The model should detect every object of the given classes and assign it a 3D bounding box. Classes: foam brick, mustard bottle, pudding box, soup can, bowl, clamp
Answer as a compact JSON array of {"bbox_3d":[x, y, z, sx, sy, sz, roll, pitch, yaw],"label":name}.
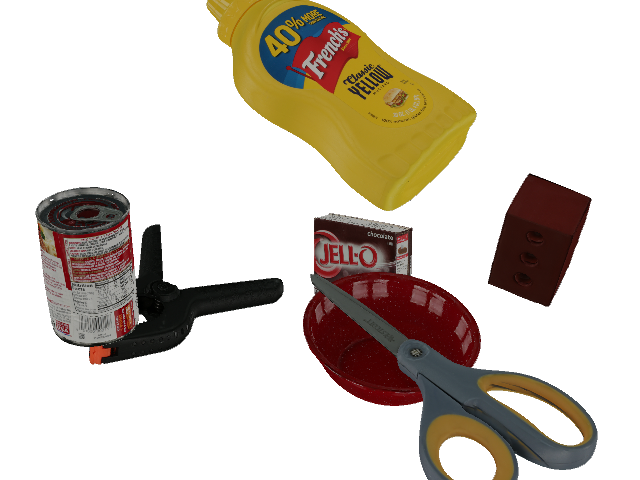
[{"bbox_3d":[0.167,0.000,0.816,0.053,0.078,0.051,22,46,17],"label":"foam brick"},{"bbox_3d":[0.001,-0.106,0.697,0.096,0.192,0.058,-42,-18,-33],"label":"mustard bottle"},{"bbox_3d":[0.046,0.023,1.170,0.114,0.090,0.039,10,19,34],"label":"pudding box"},{"bbox_3d":[-0.173,0.020,0.801,0.068,0.102,0.068,0,29,0],"label":"soup can"},{"bbox_3d":[0.062,0.099,0.978,0.162,0.055,0.162,4,38,-3],"label":"bowl"},{"bbox_3d":[-0.158,0.053,1.025,0.165,0.036,0.209,26,35,26],"label":"clamp"}]

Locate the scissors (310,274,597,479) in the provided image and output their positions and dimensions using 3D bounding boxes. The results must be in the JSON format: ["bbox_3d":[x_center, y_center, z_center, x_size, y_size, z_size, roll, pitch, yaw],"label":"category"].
[{"bbox_3d":[0.046,0.077,0.567,0.202,0.016,0.096,22,45,32],"label":"scissors"}]
